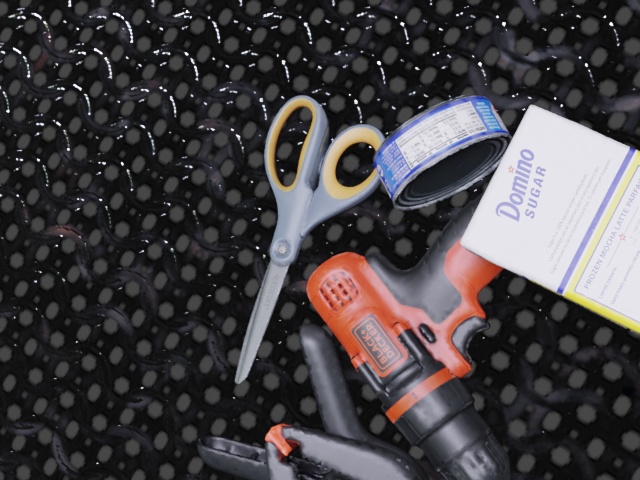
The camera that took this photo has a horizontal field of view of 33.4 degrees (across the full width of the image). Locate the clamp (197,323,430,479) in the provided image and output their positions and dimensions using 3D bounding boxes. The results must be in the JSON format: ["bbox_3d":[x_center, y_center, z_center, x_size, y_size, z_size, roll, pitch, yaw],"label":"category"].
[{"bbox_3d":[0.005,0.150,0.667,0.120,0.039,0.171,-41,83,25],"label":"clamp"}]

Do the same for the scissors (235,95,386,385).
[{"bbox_3d":[-0.005,0.001,0.727,0.096,0.016,0.202,2,83,16],"label":"scissors"}]

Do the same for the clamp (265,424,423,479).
[{"bbox_3d":[0.050,0.183,0.618,0.164,0.036,0.210,-35,82,-3],"label":"clamp"}]

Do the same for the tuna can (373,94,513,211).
[{"bbox_3d":[0.077,-0.055,0.674,0.086,0.086,0.034,-30,73,10],"label":"tuna can"}]

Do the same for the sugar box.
[{"bbox_3d":[0.178,0.003,0.598,0.176,0.048,0.093,28,92,20],"label":"sugar box"}]

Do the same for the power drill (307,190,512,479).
[{"bbox_3d":[0.108,0.044,0.666,0.188,0.057,0.184,-39,75,7],"label":"power drill"}]
